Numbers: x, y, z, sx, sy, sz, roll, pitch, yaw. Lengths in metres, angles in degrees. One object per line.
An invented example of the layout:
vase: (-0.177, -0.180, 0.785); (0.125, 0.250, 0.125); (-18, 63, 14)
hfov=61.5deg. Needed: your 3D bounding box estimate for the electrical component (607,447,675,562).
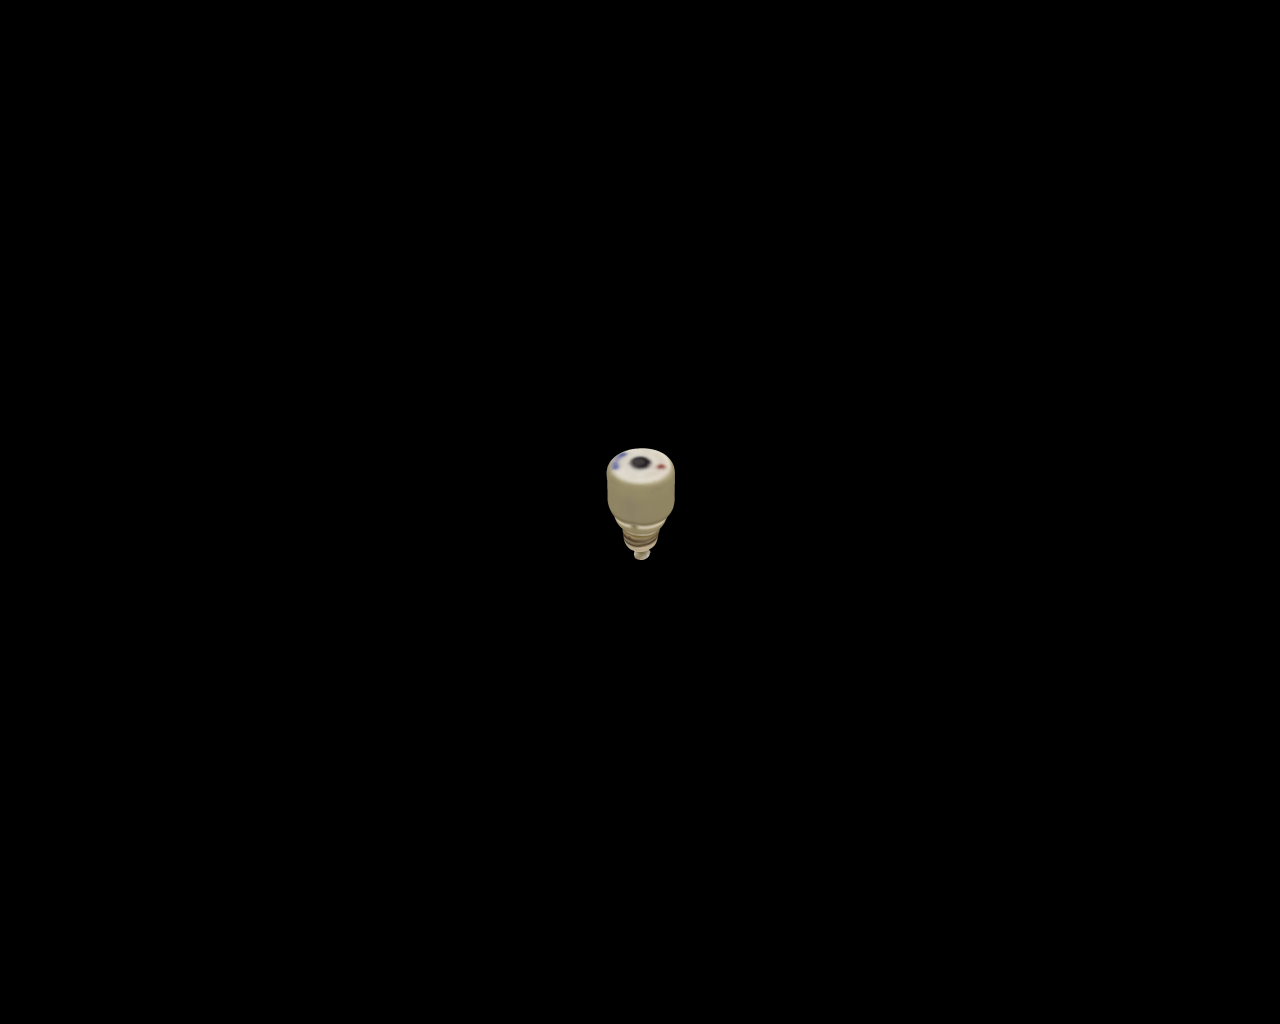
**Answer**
electrical component: (0.001, -0.003, 0.650); (0.040, 0.078, 0.040); (0, 39, 0)
